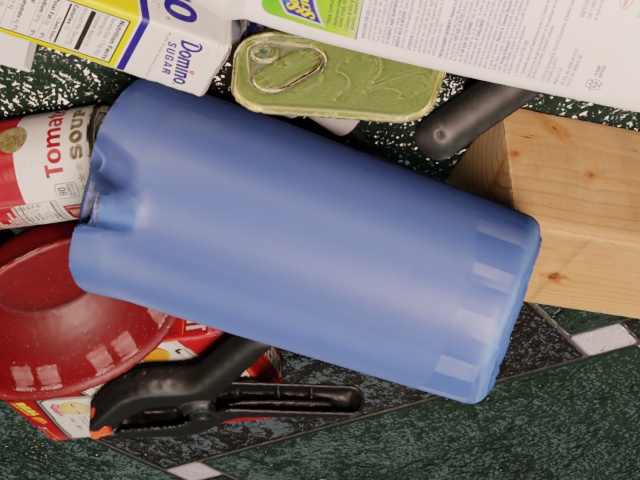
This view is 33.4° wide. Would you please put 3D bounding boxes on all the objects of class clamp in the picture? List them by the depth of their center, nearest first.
[{"bbox_3d":[0.124,-0.097,0.551,0.172,0.120,0.039,-36,97,37],"label":"clamp"},{"bbox_3d":[-0.079,0.120,0.811,0.210,0.036,0.164,-20,144,25],"label":"clamp"}]

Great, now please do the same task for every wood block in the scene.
[{"bbox_3d":[0.196,-0.010,0.691,0.206,0.090,0.091,9,147,-15],"label":"wood block"}]

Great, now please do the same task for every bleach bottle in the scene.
[{"bbox_3d":[0.030,-0.127,0.451,0.251,0.068,0.103,12,133,1],"label":"bleach bottle"}]

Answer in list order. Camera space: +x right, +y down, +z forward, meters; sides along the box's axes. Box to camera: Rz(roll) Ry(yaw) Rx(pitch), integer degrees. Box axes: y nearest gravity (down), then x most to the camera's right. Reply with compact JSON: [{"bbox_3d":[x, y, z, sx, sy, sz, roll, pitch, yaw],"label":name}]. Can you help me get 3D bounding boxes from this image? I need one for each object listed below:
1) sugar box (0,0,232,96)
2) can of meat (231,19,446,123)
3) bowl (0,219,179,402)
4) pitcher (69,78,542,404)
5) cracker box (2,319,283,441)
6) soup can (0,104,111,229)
[{"bbox_3d":[-0.125,-0.136,0.488,0.176,0.093,0.048,13,145,-21],"label":"sugar box"},{"bbox_3d":[0.008,-0.111,0.535,0.102,0.084,0.057,3,148,-6],"label":"can of meat"},{"bbox_3d":[-0.175,0.038,0.722,0.162,0.055,0.162,-20,142,-17],"label":"bowl"},{"bbox_3d":[-0.004,0.001,0.609,0.243,0.149,0.145,19,145,10],"label":"pitcher"},{"bbox_3d":[-0.153,0.096,0.872,0.214,0.072,0.164,-9,148,11],"label":"cracker box"},{"bbox_3d":[-0.174,-0.043,0.655,0.102,0.068,0.068,-7,147,10],"label":"soup can"}]
